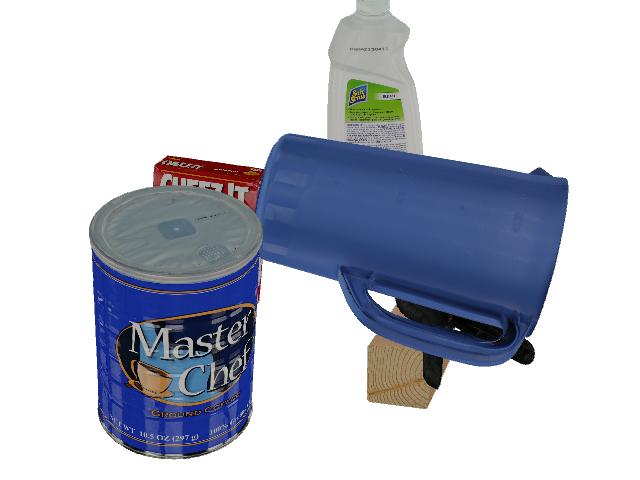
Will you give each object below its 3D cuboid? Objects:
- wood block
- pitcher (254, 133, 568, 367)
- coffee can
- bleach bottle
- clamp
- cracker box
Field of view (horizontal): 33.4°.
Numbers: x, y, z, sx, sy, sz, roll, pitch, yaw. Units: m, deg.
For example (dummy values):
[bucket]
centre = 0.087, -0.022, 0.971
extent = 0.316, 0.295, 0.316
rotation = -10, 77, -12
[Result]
[wood block]
centre = 0.138, 0.163, 1.582
extent = 0.091, 0.090, 0.205
rotation = 5, 17, 16
[pitcher]
centre = 0.070, -0.002, 0.868
extent = 0.243, 0.145, 0.149
rotation = 13, 16, 6
[coffee can]
centre = -0.091, 0.050, 0.671
extent = 0.103, 0.140, 0.103
rotation = 4, 32, -2
[bleach bottle]
centre = 0.058, -0.121, 1.037
extent = 0.102, 0.251, 0.068
rotation = -4, 31, -5
[clamp]
centre = 0.136, 0.076, 1.074
extent = 0.120, 0.039, 0.171
rotation = 0, 44, -21
[cracker box]
centre = -0.170, -0.008, 1.604
extent = 0.164, 0.214, 0.072
rotation = 8, 19, 9
